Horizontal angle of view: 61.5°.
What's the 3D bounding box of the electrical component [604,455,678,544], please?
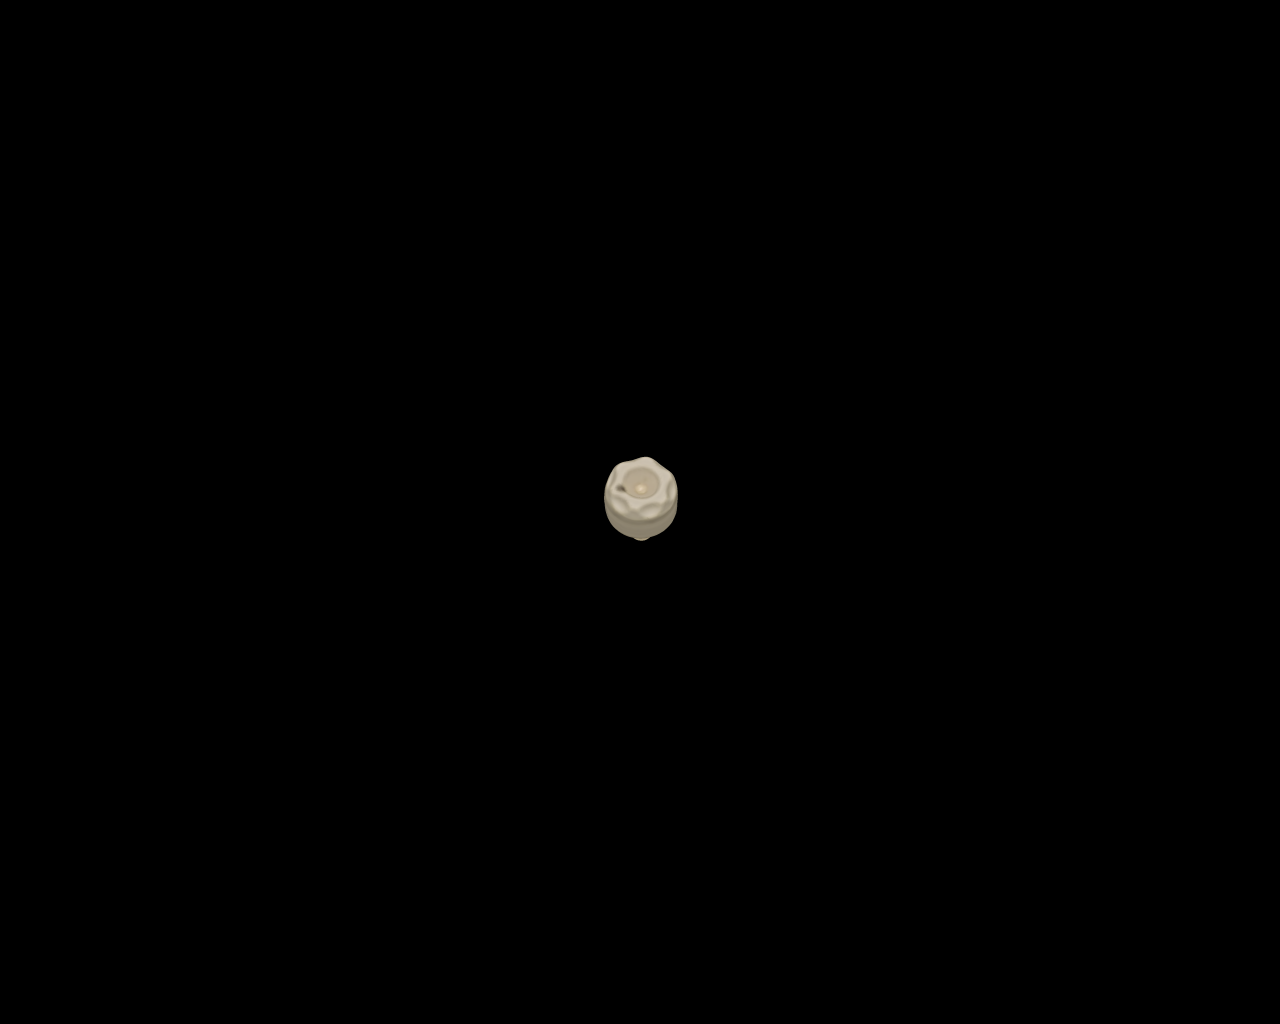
[{"bbox_3d":[0.001,-0.003,0.650,0.043,0.043,0.062,0,-30,0],"label":"electrical component"}]
